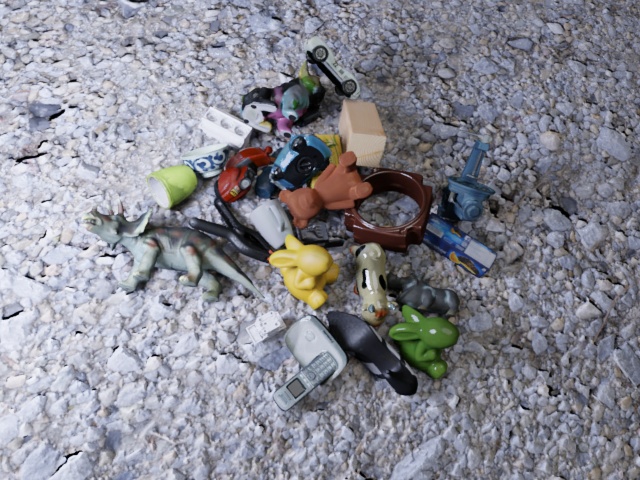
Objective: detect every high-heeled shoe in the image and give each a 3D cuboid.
[{"bbox_3d":[0.122,0.252,1.219,0.086,0.145,0.249,-48,51,2],"label":"high-heeled shoe"}]

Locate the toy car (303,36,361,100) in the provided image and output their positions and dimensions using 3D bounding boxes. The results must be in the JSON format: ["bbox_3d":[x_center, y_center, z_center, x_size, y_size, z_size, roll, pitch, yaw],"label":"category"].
[{"bbox_3d":[0.035,-0.453,1.430,0.201,0.074,0.056,43,85,-20],"label":"toy car"}]

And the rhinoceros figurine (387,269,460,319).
[{"bbox_3d":[0.246,0.131,1.292,0.190,0.073,0.112,18,62,-3],"label":"rhinoceros figurine"}]

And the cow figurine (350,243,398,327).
[{"bbox_3d":[0.124,0.103,1.244,0.085,0.127,0.194,-3,87,-11],"label":"cow figurine"}]

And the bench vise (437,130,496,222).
[{"bbox_3d":[0.381,-0.155,1.370,0.129,0.240,0.224,16,19,3],"label":"bench vise"}]

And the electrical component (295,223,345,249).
[{"bbox_3d":[-0.003,-0.004,1.305,0.119,0.074,0.048,-9,66,-12],"label":"electrical component"}]

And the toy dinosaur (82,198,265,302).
[{"bbox_3d":[-0.317,0.026,1.203,0.405,0.131,0.192,12,62,-13],"label":"toy dinosaur"}]

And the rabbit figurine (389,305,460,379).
[{"bbox_3d":[0.242,0.208,1.195,0.159,0.170,0.121,31,61,4],"label":"rabbit figurine"}]

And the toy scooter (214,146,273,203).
[{"bbox_3d":[-0.179,-0.172,1.311,0.075,0.135,0.184,47,42,-32],"label":"toy scooter"}]

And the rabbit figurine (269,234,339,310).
[{"bbox_3d":[-0.024,0.055,1.215,0.162,0.173,0.122,38,66,3],"label":"rabbit figurine"}]

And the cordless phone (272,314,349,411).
[{"bbox_3d":[-0.045,0.264,1.155,0.184,0.088,0.147,-36,76,-21],"label":"cordless phone"}]

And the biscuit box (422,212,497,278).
[{"bbox_3d":[0.347,0.014,1.380,0.203,0.062,0.059,33,62,6],"label":"biscuit box"}]

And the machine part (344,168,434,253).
[{"bbox_3d":[0.172,-0.079,1.344,0.202,0.087,0.201,13,60,14],"label":"machine part"}]

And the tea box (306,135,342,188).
[{"bbox_3d":[0.010,-0.190,1.407,0.098,0.068,0.169,-3,65,-15],"label":"tea box"}]

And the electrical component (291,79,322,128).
[{"bbox_3d":[-0.064,-0.377,1.494,0.115,0.058,0.134,-36,75,-24],"label":"electrical component"}]

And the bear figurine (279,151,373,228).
[{"bbox_3d":[0.008,-0.112,1.273,0.196,0.132,0.120,-24,87,-8],"label":"bear figurine"}]

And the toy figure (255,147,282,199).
[{"bbox_3d":[-0.123,-0.176,1.376,0.058,0.064,0.154,-3,50,29],"label":"toy figure"}]

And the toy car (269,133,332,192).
[{"bbox_3d":[-0.055,-0.198,1.330,0.109,0.161,0.103,34,18,-33],"label":"toy car"}]

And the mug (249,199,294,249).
[{"bbox_3d":[-0.105,-0.037,1.287,0.081,0.109,0.107,-29,85,-28],"label":"mug"}]

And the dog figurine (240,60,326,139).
[{"bbox_3d":[-0.090,-0.379,1.400,0.192,0.108,0.219,18,56,0],"label":"dog figurine"}]
